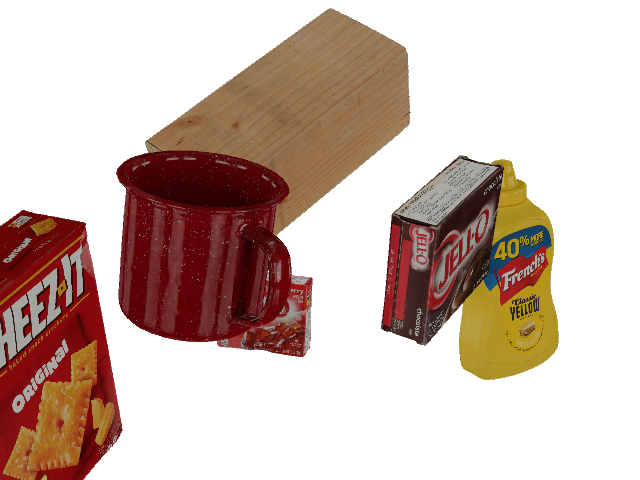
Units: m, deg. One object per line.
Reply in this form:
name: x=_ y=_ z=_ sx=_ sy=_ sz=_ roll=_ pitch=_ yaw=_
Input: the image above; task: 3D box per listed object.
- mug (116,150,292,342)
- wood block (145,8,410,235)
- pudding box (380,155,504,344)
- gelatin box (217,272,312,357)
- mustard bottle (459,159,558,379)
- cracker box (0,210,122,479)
mug: x=-0.060 y=0.007 z=0.583 sx=0.117 sy=0.081 sz=0.093 roll=25 pitch=27 yaw=36
wood block: x=-0.028 y=-0.087 z=0.867 sx=0.090 sy=0.091 sz=0.205 roll=34 pitch=61 yaw=30
pudding box: x=0.083 y=0.004 z=0.722 sx=0.039 sy=0.090 sz=0.113 roll=18 pitch=33 yaw=22
gelatin box: x=-0.054 y=0.068 z=1.020 sx=0.089 sy=0.073 sz=0.030 roll=6 pitch=17 yaw=13
mustard bottle: x=0.164 y=0.022 z=0.946 sx=0.096 sy=0.191 sz=0.058 roll=-17 pitch=23 yaw=-25
cracker box: x=-0.232 y=0.110 z=0.826 sx=0.072 sy=0.214 sz=0.164 roll=9 pitch=32 yaw=20
